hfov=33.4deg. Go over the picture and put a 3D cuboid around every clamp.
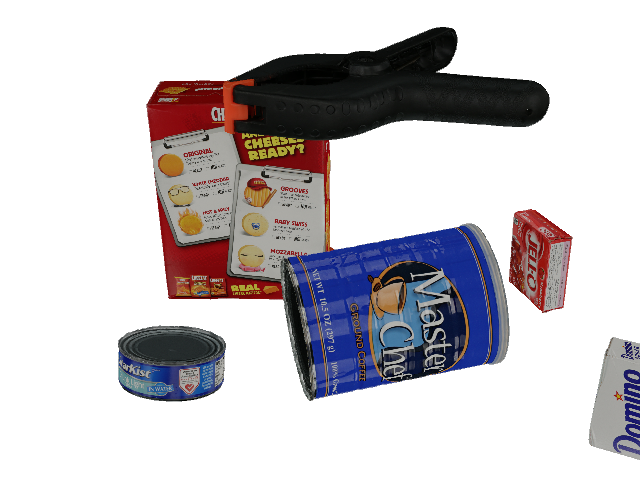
[{"bbox_3d":[0.027,-0.089,0.596,0.171,0.039,0.120,-3,23,-12],"label":"clamp"}]

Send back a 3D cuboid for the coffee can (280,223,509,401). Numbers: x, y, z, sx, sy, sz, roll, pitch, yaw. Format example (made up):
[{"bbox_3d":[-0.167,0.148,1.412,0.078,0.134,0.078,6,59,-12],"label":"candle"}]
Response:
[{"bbox_3d":[0.050,0.050,0.759,0.140,0.103,0.103,-10,1,-8],"label":"coffee can"}]

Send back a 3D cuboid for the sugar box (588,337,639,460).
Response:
[{"bbox_3d":[0.319,0.149,0.889,0.176,0.093,0.048,12,24,19],"label":"sugar box"}]

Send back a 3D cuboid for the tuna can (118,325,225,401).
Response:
[{"bbox_3d":[-0.119,0.098,0.855,0.086,0.034,0.086,3,14,-1],"label":"tuna can"}]

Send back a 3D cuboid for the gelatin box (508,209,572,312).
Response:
[{"bbox_3d":[0.234,0.021,1.145,0.030,0.089,0.073,-11,30,-18],"label":"gelatin box"}]

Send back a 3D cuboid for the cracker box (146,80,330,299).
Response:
[{"bbox_3d":[-0.073,-0.047,1.038,0.164,0.214,0.072,0,30,3],"label":"cracker box"}]

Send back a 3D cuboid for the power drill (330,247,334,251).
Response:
[{"bbox_3d":[0.060,0.059,1.236,0.187,0.057,0.184,1,28,5],"label":"power drill"}]
